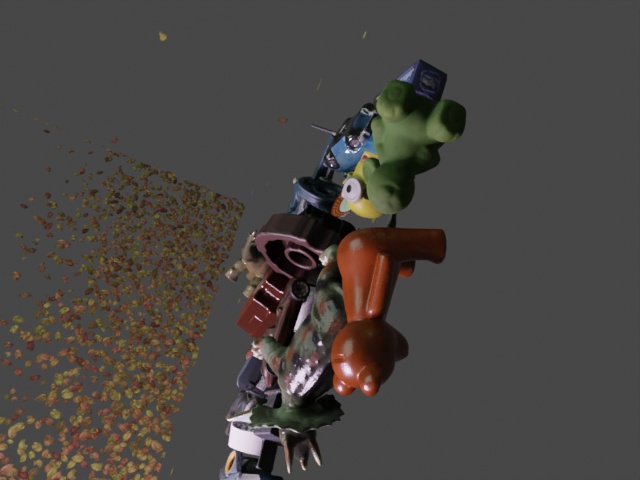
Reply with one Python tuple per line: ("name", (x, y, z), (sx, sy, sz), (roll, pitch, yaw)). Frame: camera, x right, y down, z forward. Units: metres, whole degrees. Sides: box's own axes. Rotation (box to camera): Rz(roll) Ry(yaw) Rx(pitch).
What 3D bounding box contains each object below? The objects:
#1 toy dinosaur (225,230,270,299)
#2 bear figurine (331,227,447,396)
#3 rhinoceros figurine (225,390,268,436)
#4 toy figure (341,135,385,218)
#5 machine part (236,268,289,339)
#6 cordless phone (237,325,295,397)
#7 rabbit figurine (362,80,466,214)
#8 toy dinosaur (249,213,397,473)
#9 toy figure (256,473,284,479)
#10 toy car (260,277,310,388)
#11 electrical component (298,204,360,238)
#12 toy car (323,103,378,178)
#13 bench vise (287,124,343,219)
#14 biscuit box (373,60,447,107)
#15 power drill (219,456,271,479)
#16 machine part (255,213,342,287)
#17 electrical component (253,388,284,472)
("toy dinosaur", (-0.135, 0.042, 1.319), (0.198, 0.105, 0.471), (-51, -6, 3))
("bear figurine", (0.078, 0.086, 0.642), (0.120, 0.132, 0.196), (136, 135, -63))
("rhinoceros figurine", (-0.138, 0.361, 1.112), (0.112, 0.073, 0.190), (-59, 10, -10))
("toy figure", (0.105, -0.121, 0.887), (0.180, 0.089, 0.082), (-58, -1, 4))
("machine part", (-0.087, 0.105, 1.156), (0.201, 0.087, 0.201), (-54, 1, -39))
("cordless phone", (-0.102, 0.239, 1.108), (0.146, 0.089, 0.184), (-58, 5, -3))
("rabbit figurine", (0.107, -0.116, 0.769), (0.159, 0.121, 0.170), (142, 152, -78))
("toy dinosaur", (0.015, 0.139, 0.761), (0.404, 0.131, 0.192), (-60, 27, 13))
("toy figure", (-0.088, 0.435, 0.808), (0.064, 0.058, 0.154), (125, 158, -61))
("toy car", (-0.067, 0.160, 0.956), (0.089, 0.053, 0.202), (130, 161, -69))
("electrical component", (-0.002, -0.003, 1.040), (0.134, 0.115, 0.058), (-43, 24, 62))
("toy car", (0.082, -0.174, 0.993), (0.109, 0.103, 0.162), (-63, 16, -23))
("bench vise", (0.006, -0.129, 1.162), (0.224, 0.129, 0.240), (-102, 29, -61))
("biscuit box", (0.148, -0.245, 0.948), (0.203, 0.059, 0.063), (168, 123, -74))
("power drill", (-0.161, 0.498, 0.973), (0.232, 0.086, 0.207), (-48, 16, 49))
("machine part", (-0.028, 0.021, 0.969), (0.056, 0.179, 0.179), (-64, 9, -29))
("electrical component", (-0.066, 0.306, 0.860), (0.048, 0.074, 0.119), (-23, 39, 41))
